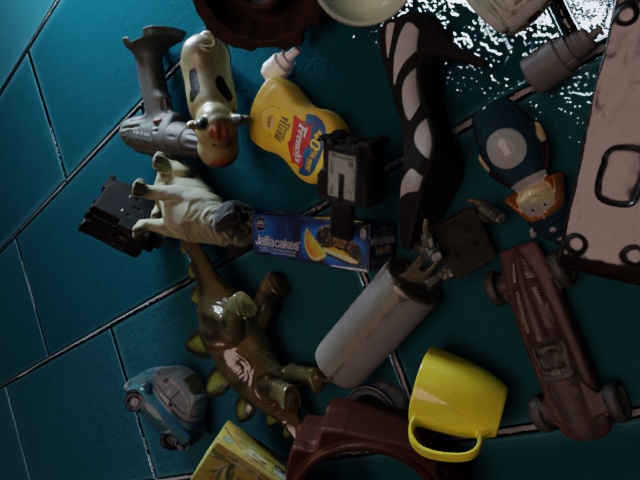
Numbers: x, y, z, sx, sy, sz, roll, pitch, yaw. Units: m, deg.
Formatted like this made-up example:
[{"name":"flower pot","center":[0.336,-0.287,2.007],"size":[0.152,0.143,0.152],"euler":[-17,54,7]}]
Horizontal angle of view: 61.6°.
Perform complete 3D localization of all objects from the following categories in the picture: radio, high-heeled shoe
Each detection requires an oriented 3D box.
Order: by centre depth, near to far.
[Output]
[{"name":"radio","center":[0.261,-0.080,0.435],"size":[0.073,0.131,0.229],"euler":[14,105,35]},{"name":"high-heeled shoe","center":[0.093,-0.124,0.604],"size":[0.145,0.086,0.248],"euler":[31,111,36]}]

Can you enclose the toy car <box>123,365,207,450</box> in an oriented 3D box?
[{"name":"toy car","center":[-0.252,0.275,0.931],"size":[0.162,0.109,0.103],"euler":[44,104,16]}]

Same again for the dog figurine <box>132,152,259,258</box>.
[{"name":"dog figurine","center":[-0.172,-0.052,0.834],"size":[0.191,0.172,0.121],"euler":[12,132,0]}]

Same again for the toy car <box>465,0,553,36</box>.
[{"name":"toy car","center":[0.156,-0.295,0.539],"size":[0.073,0.056,0.202],"euler":[-41,71,36]}]

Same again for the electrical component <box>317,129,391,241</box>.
[{"name":"electrical component","center":[0.038,-0.062,0.614],"size":[0.075,0.048,0.119],"euler":[14,118,35]}]

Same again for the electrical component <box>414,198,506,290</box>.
[{"name":"electrical component","center":[0.147,0.000,0.569],"size":[0.102,0.045,0.078],"euler":[-24,94,-5]}]

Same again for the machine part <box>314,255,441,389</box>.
[{"name":"machine part","center":[0.067,0.104,0.657],"size":[0.079,0.079,0.243],"euler":[49,123,23]}]

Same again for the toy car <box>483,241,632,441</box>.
[{"name":"toy car","center":[0.232,0.102,0.539],"size":[0.089,0.053,0.202],"euler":[-24,82,42]}]

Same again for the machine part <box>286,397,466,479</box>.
[{"name":"machine part","center":[0.061,0.302,0.634],"size":[0.201,0.087,0.201],"euler":[9,102,10]}]

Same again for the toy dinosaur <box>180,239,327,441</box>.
[{"name":"toy dinosaur","center":[-0.128,0.135,0.808],"size":[0.198,0.105,0.471],"euler":[-41,66,39]}]

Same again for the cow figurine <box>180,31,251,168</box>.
[{"name":"cow figurine","center":[-0.149,-0.195,0.750],"size":[0.127,0.085,0.195],"euler":[138,123,-75]}]

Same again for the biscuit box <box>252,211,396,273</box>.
[{"name":"biscuit box","center":[-0.001,-0.002,0.707],"size":[0.203,0.063,0.059],"euler":[6,99,38]}]

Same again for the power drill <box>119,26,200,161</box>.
[{"name":"power drill","center":[-0.248,-0.232,0.874],"size":[0.232,0.086,0.207],"euler":[3,106,42]}]

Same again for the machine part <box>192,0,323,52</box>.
[{"name":"machine part","center":[-0.077,-0.318,0.660],"size":[0.179,0.179,0.056],"euler":[-29,38,38]}]

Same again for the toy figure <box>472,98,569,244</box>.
[{"name":"toy figure","center":[0.204,-0.065,0.535],"size":[0.154,0.058,0.064],"euler":[65,151,10]}]

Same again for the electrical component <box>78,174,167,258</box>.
[{"name":"electrical component","center":[-0.324,-0.037,0.921],"size":[0.058,0.134,0.115],"euler":[-49,23,36]}]

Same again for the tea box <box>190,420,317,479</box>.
[{"name":"tea box","center":[-0.086,0.338,0.753],"size":[0.170,0.098,0.068],"euler":[33,87,3]}]
